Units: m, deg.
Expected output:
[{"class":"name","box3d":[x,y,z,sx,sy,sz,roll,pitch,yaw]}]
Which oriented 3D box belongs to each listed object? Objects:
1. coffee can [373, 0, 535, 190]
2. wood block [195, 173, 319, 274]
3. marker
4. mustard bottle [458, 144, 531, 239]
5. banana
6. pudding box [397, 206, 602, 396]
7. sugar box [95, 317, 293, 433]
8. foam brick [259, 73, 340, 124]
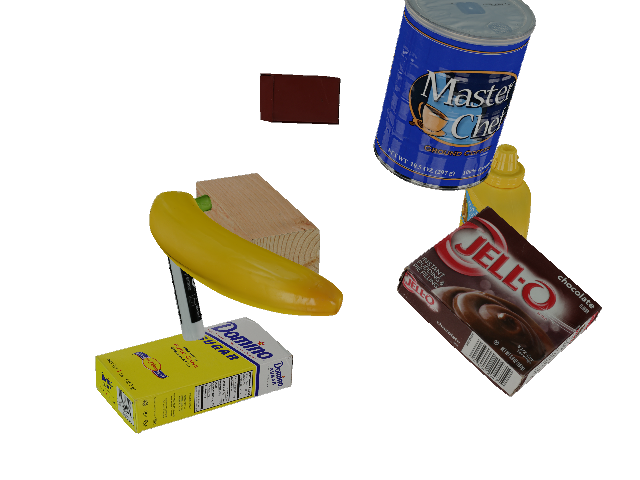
[{"class":"coffee can","box3d":[0.106,-0.127,0.866,0.102,0.140,0.103,7,38,-5]},{"class":"wood block","box3d":[-0.083,-0.006,1.356,0.090,0.090,0.206,-9,26,-22]},{"class":"marker","box3d":[-0.115,0.024,0.882,0.020,0.121,0.020,-9,15,2]},{"class":"mustard bottle","box3d":[0.171,-0.009,1.064,0.058,0.192,0.096,-5,36,-11]},{"class":"banana","box3d":[-0.062,0.003,0.682,0.069,0.037,0.198,-13,28,-27]},{"class":"pudding box","box3d":[0.124,0.041,0.749,0.089,0.113,0.039,-35,-20,-29]},{"class":"sugar box","box3d":[-0.125,0.130,1.066,0.175,0.048,0.093,-16,32,-31]},{"class":"foam brick","box3d":[-0.023,-0.154,1.160,0.078,0.051,0.053,0,11,-18]}]
